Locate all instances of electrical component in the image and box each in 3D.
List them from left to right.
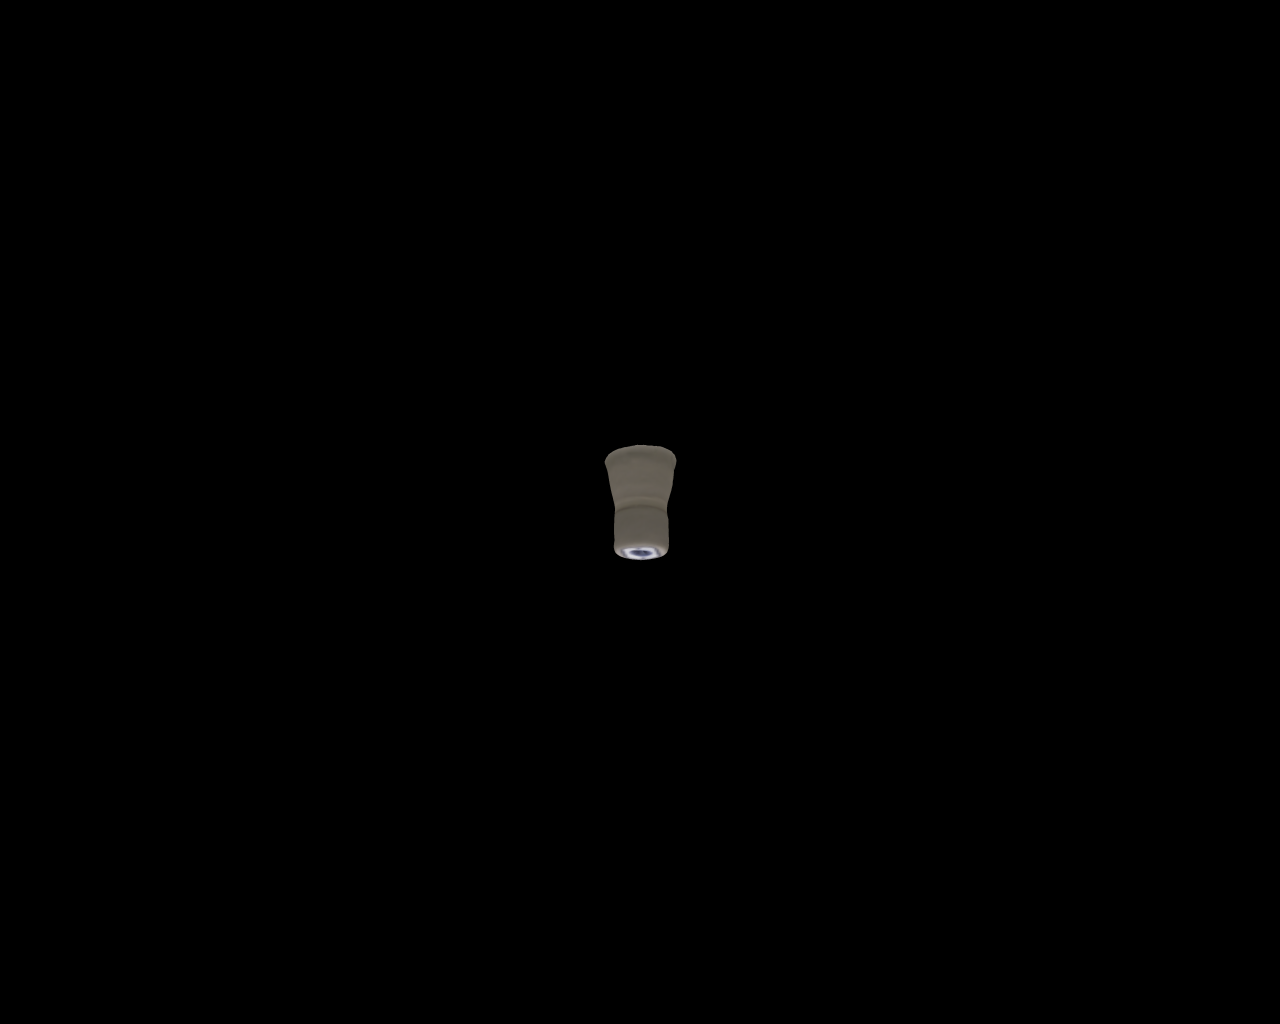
[{"bbox_3d":[0.001,-0.003,0.650,0.044,0.065,0.044,0,-20,0],"label":"electrical component"}]
